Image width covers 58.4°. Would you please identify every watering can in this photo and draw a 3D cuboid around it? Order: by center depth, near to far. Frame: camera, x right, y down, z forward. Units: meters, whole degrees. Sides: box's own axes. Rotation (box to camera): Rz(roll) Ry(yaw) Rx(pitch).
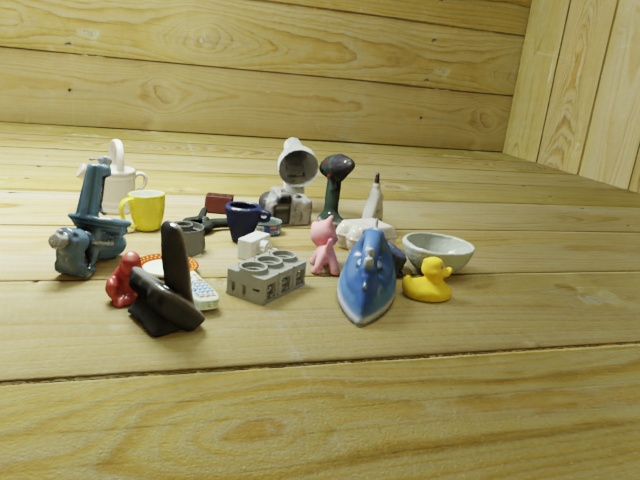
[{"bbox_3d":[-0.553,-0.172,1.532,0.100,0.194,0.173,17,20,33],"label":"watering can"}]

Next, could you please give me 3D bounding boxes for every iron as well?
[{"bbox_3d":[0.096,0.053,1.112,0.118,0.141,0.258,8,17,5],"label":"iron"}]

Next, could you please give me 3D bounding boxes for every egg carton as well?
[{"bbox_3d":[0.116,-0.011,1.450,0.151,0.069,0.107,-6,20,-33],"label":"egg carton"}]

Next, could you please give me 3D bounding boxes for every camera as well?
[{"bbox_3d":[-0.109,-0.104,1.622,0.143,0.101,0.136,-2,19,-26],"label":"camera"}]

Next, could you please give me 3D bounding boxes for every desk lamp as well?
[{"bbox_3d":[-0.081,-0.197,1.742,0.118,0.213,0.203,2,17,-13],"label":"desk lamp"}]

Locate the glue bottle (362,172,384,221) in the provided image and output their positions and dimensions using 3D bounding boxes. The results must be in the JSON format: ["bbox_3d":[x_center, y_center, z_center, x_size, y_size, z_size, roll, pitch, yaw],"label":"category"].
[{"bbox_3d":[0.150,-0.100,1.573,0.037,0.173,0.078,15,19,28],"label":"glue bottle"}]

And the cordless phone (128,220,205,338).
[{"bbox_3d":[-0.251,0.049,0.932,0.094,0.185,0.147,-11,24,-43],"label":"cordless phone"}]

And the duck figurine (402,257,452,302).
[{"bbox_3d":[0.222,0.076,1.173,0.104,0.086,0.077,4,17,-6],"label":"duck figurine"}]

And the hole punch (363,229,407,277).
[{"bbox_3d":[0.144,0.027,1.297,0.101,0.091,0.108,3,17,-9],"label":"hole punch"}]

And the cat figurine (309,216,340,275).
[{"bbox_3d":[0.012,0.005,1.280,0.067,0.118,0.127,3,17,-9],"label":"cat figurine"}]

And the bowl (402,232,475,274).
[{"bbox_3d":[0.270,0.040,1.328,0.167,0.075,0.167,5,17,-1],"label":"bowl"}]

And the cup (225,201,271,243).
[{"bbox_3d":[-0.175,-0.038,1.396,0.117,0.095,0.092,11,18,15],"label":"cup"}]

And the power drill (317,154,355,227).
[{"bbox_3d":[0.045,-0.146,1.628,0.076,0.208,0.229,1,18,-16],"label":"power drill"}]

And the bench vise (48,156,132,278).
[{"bbox_3d":[-0.439,-0.046,1.118,0.121,0.220,0.207,4,17,-7],"label":"bench vise"}]

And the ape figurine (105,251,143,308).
[{"bbox_3d":[-0.336,0.065,1.011,0.078,0.092,0.076,3,17,-9],"label":"ape figurine"}]
